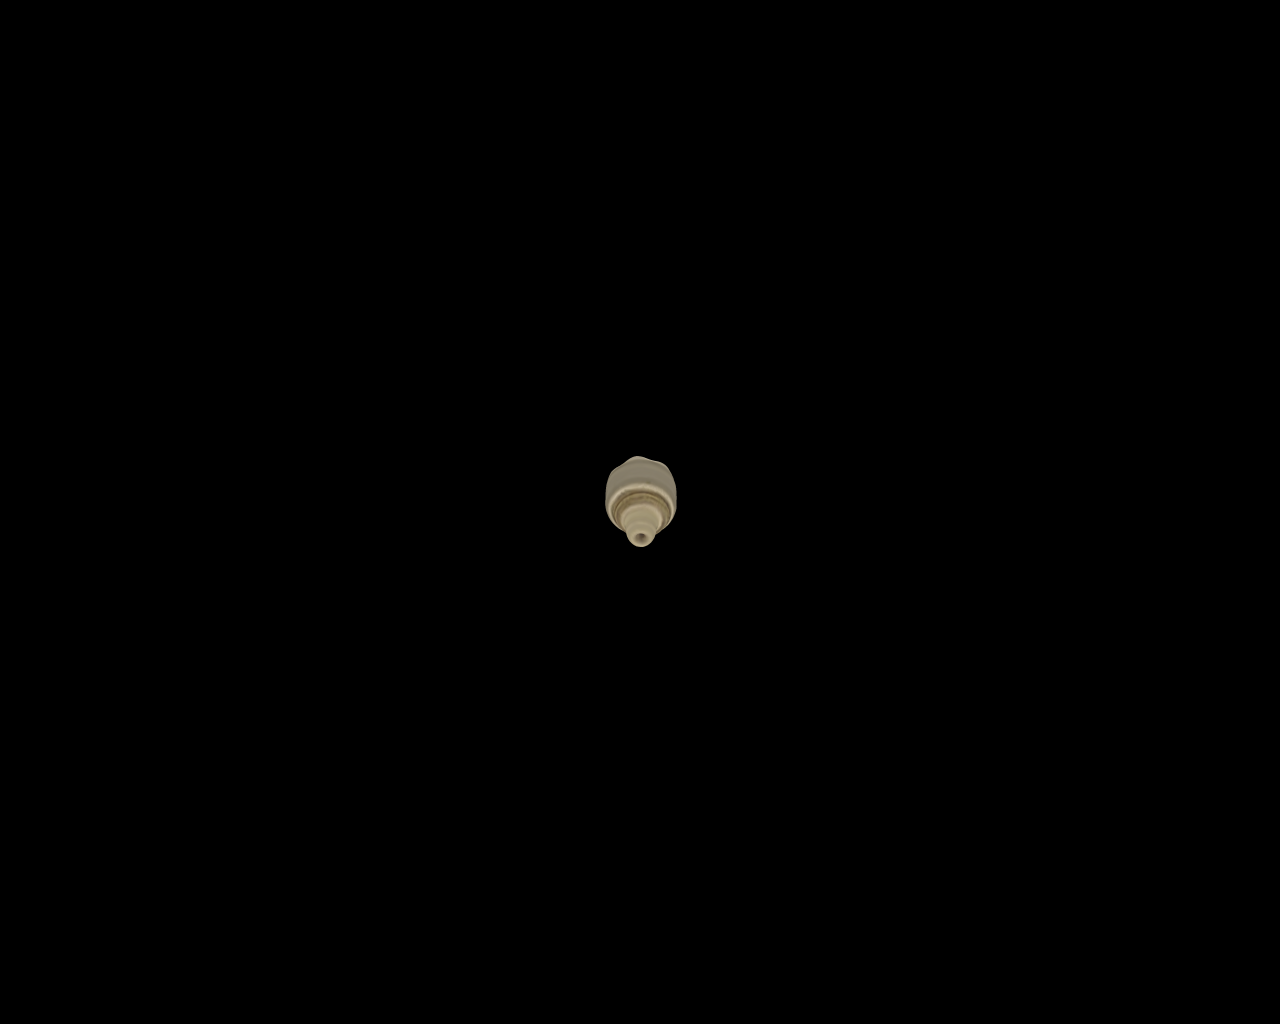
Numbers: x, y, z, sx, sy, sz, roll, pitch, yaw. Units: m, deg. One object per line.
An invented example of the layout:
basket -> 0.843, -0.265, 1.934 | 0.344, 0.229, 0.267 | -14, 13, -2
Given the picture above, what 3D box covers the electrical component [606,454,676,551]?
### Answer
electrical component -> 0.001, -0.003, 0.650 | 0.043, 0.043, 0.062 | 0, 37, 0
